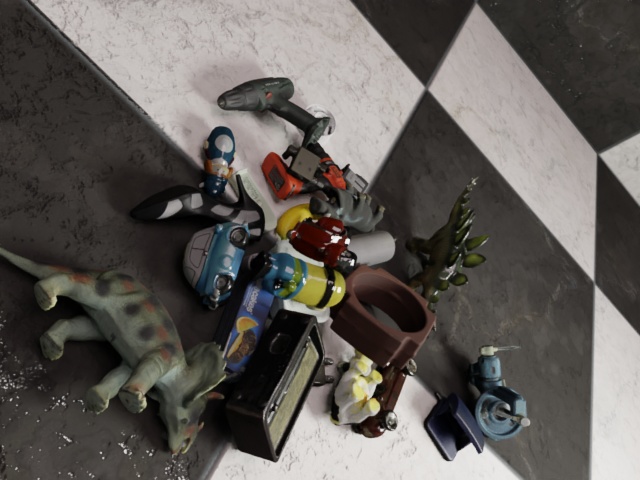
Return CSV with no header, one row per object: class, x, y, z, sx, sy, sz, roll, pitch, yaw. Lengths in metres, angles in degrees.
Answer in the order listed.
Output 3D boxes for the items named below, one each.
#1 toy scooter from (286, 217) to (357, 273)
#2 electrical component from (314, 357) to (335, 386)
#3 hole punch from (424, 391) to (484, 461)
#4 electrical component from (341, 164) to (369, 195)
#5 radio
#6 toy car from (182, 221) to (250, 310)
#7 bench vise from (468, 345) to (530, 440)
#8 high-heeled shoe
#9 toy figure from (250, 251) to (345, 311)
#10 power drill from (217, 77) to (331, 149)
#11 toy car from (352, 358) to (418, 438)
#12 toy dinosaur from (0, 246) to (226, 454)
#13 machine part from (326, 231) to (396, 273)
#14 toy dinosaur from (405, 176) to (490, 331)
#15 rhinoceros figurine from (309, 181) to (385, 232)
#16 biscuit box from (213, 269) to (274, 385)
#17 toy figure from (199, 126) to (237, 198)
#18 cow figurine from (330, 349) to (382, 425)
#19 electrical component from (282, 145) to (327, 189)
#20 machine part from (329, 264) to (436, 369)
toy scooter,-0.002,-0.003,1.034,0.135,0.075,0.184,21,17,-11
electrical component,-0.012,0.245,1.027,0.094,0.021,0.063,17,55,-34
hole punch,0.307,0.404,1.178,0.142,0.092,0.116,54,39,2
electrical component,0.084,-0.119,1.313,0.119,0.048,0.075,47,44,-9
radio,-0.067,0.233,0.901,0.230,0.073,0.130,-62,152,-45
toy car,-0.189,0.036,0.945,0.103,0.109,0.161,20,63,-5
bench vise,0.412,0.354,1.216,0.129,0.240,0.223,7,86,-2
high-heeled shoe,-0.216,-0.032,0.994,0.249,0.086,0.145,-21,113,-29
toy figure,-0.036,0.073,0.966,0.180,0.089,0.082,28,57,-31
power drill,-0.093,-0.284,1.206,0.207,0.086,0.232,32,37,9
toy car,0.130,0.304,1.071,0.053,0.089,0.202,49,44,-15
toy dinosaur,-0.284,0.127,0.788,0.405,0.131,0.192,54,30,3
machine part,0.092,0.025,1.213,0.243,0.079,0.079,-11,74,-47
toy dinosaur,0.319,0.022,1.334,0.105,0.198,0.471,39,47,-24
rhinoceros figurine,0.055,-0.066,1.176,0.190,0.112,0.073,15,24,-45
biscuit box,-0.136,0.147,0.943,0.059,0.063,0.203,35,47,-24
toy figure,-0.203,-0.155,1.069,0.064,0.057,0.154,0,61,0
cow figurine,0.065,0.280,1.039,0.068,0.098,0.167,40,26,-12
electrical component,-0.032,-0.158,1.135,0.102,0.045,0.078,23,71,-19
machine part,0.123,0.154,1.102,0.202,0.087,0.201,34,29,12
